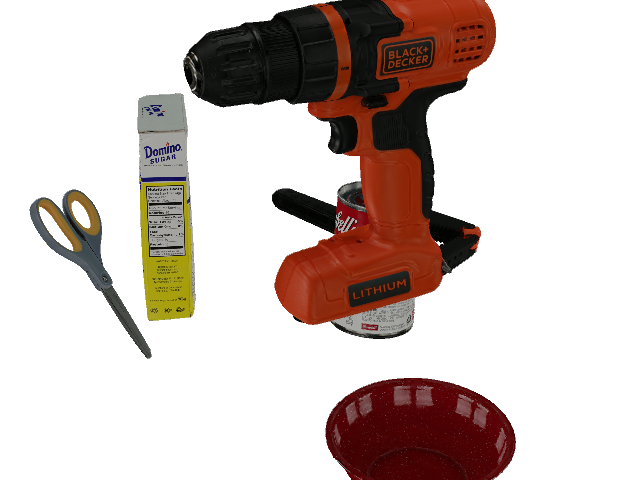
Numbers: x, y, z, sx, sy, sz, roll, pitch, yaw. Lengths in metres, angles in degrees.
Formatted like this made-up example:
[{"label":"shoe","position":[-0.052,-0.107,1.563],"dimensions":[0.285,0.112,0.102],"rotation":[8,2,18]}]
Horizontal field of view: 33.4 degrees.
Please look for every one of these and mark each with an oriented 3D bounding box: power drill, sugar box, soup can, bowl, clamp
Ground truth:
[{"label":"power drill","position":[0.012,-0.046,0.615],"dimensions":[0.184,0.188,0.057],"rotation":[-13,34,-22]},{"label":"sugar box","position":[-0.134,-0.029,0.921],"dimensions":[0.048,0.176,0.093],"rotation":[-5,27,-7]},{"label":"soup can","position":[0.042,0.014,0.798],"dimensions":[0.068,0.102,0.068],"rotation":[4,21,-2]},{"label":"bowl","position":[0.085,0.185,0.920],"dimensions":[0.162,0.055,0.162],"rotation":[0,28,0]},{"label":"clamp","position":[0.057,0.014,1.061],"dimensions":[0.210,0.164,0.036],"rotation":[1,-40,-5]}]

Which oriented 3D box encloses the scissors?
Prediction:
[{"label":"scissors","position":[-0.231,0.026,1.139],"dimensions":[0.016,0.201,0.096],"rotation":[-27,22,30]}]
